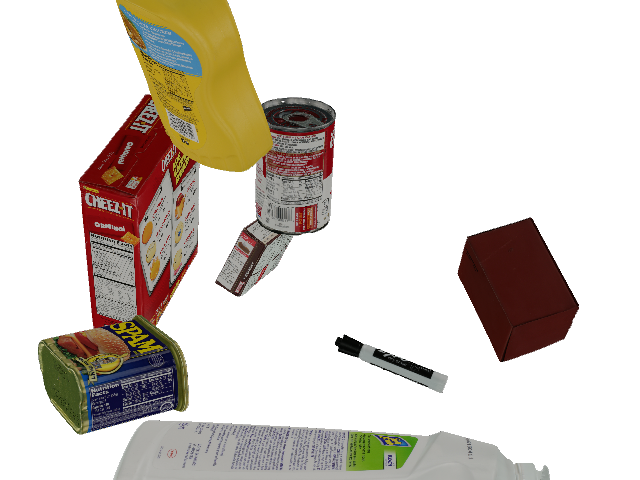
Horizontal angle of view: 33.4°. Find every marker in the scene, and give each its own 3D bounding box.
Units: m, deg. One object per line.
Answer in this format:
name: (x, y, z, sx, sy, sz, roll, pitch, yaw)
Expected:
marker: (0.072, 0.126, 1.099, 0.121, 0.020, 0.020, 21, 4, 11)

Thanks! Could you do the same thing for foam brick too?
foam brick: (0.136, 0.034, 0.741, 0.051, 0.078, 0.053, -16, -30, -11)

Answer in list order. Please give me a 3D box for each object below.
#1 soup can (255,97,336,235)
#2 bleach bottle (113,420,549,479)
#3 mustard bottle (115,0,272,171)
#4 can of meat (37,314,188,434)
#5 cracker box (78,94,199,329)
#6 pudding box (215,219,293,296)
soup can: (-0.022, -0.063, 0.921, 0.068, 0.102, 0.068, 2, 29, -1)
bleach bottle: (0.010, 0.151, 0.636, 0.251, 0.068, 0.102, 0, 17, 4)
mustard bottle: (-0.093, -0.137, 0.727, 0.096, 0.191, 0.058, 33, 64, 34)
can of meat: (-0.161, 0.102, 0.819, 0.083, 0.057, 0.102, -12, 20, -30)
cracker box: (-0.189, -0.022, 1.138, 0.072, 0.214, 0.164, 14, 43, 9)
pudding box: (-0.073, 0.009, 1.308, 0.039, 0.090, 0.113, 34, 31, 8)
